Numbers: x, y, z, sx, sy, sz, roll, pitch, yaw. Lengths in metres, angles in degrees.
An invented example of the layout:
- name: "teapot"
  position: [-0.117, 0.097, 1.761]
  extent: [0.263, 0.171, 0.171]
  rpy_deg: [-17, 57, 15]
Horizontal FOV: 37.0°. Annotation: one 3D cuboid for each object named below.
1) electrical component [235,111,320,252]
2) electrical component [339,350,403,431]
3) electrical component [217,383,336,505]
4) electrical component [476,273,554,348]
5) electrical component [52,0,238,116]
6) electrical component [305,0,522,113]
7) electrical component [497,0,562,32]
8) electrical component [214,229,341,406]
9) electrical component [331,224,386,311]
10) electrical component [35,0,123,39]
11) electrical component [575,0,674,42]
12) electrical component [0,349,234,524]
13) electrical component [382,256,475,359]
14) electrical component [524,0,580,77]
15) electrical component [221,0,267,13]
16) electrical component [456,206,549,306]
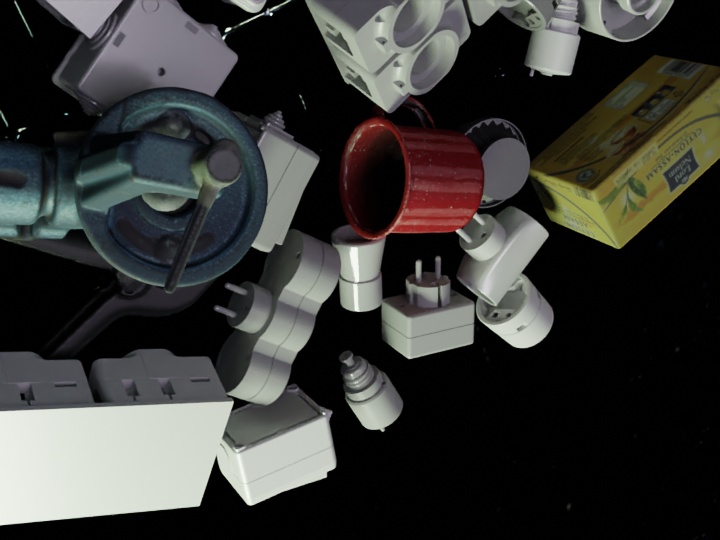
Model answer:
- name: "electrical component"
  position: [-0.074, -0.069, 0.785]
  extent: [0.061, 0.062, 0.096]
  rpy_deg: [26, 94, -34]
- name: "electrical component"
  position: [0.005, 0.099, 0.905]
  extent: [0.040, 0.040, 0.078]
  rpy_deg: [-39, 122, -12]
- name: "electrical component"
  position: [-0.064, 0.140, 0.867]
  extent: [0.096, 0.062, 0.061]
  rpy_deg: [-20, 117, -22]
- name: "electrical component"
  position: [0.138, 0.036, 0.951]
  extent: [0.055, 0.055, 0.047]
  rpy_deg: [-52, 128, -4]
- name: "electrical component"
  position: [-0.143, -0.137, 0.727]
  extent: [0.100, 0.048, 0.099]
  rpy_deg: [36, 85, -36]
- name: "electrical component"
  position: [0.060, -0.213, 0.780]
  extent: [0.186, 0.060, 0.105]
  rpy_deg: [-45, 153, -6]
- name: "electrical component"
  position: [0.137, -0.225, 0.855]
  extent: [0.055, 0.055, 0.047]
  rpy_deg: [38, 83, -34]
- name: "electrical component"
  position: [-0.077, 0.032, 0.825]
  extent: [0.074, 0.052, 0.138]
  rpy_deg: [24, 95, -34]
- name: "electrical component"
  position: [0.000, 0.000, 0.866]
  extent: [0.044, 0.044, 0.065]
  rpy_deg: [-16, 119, -24]
- name: "electrical component"
  position: [-0.157, -0.254, 0.671]
  extent: [0.186, 0.060, 0.105]
  rpy_deg: [-51, 124, -4]
- name: "electrical component"
  position: [0.218, -0.244, 0.903]
  extent: [0.099, 0.064, 0.099]
  rpy_deg: [-19, 130, -25]
- name: "electrical component"
  position: [-0.198, 0.117, 0.764]
  extent: [0.186, 0.060, 0.105]
  rpy_deg: [1, 125, -30]
- name: "electrical component"
  position: [0.057, 0.026, 0.904]
  extent: [0.066, 0.047, 0.076]
  rpy_deg: [-11, 113, -26]
- name: "electrical component"
  position: [0.162, -0.196, 0.887]
  extent: [0.040, 0.040, 0.078]
  rpy_deg: [4, 106, -31]
- name: "electrical component"
  position: [-0.086, -0.230, 0.648]
  extent: [0.109, 0.056, 0.108]
  rpy_deg: [27, 93, -34]
- name: "electrical component"
  position: [0.111, -0.022, 0.919]
  extent: [0.079, 0.044, 0.077]
  rpy_deg: [39, 86, -34]
